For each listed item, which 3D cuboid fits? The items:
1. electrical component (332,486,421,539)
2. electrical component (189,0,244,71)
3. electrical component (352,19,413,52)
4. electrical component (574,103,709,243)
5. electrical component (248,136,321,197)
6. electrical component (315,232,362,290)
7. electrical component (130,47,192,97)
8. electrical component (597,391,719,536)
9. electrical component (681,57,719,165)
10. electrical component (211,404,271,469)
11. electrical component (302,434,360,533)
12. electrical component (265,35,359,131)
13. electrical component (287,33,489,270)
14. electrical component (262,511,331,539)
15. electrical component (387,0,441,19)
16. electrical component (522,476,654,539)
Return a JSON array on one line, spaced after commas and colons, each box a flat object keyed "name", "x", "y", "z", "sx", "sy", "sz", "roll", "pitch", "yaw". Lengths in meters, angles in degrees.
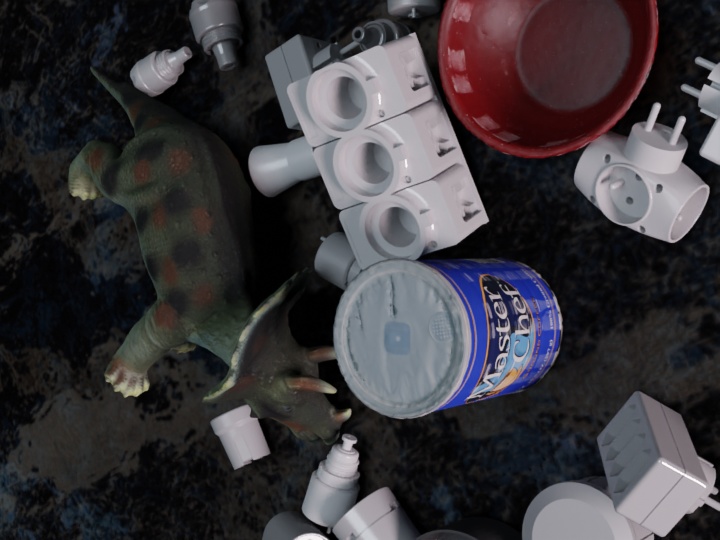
[{"name": "electrical component", "x": 0.014, "y": 0.203, "z": 0.832, "sx": 0.047, "sy": 0.055, "sz": 0.055, "roll": 50, "pitch": 117, "yaw": 20}, {"name": "electrical component", "x": -0.121, "y": -0.203, "z": 0.927, "sx": 0.043, "sy": 0.043, "sz": 0.062, "roll": -23, "pitch": 79, "yaw": 33}, {"name": "electrical component", "x": 0.016, "y": -0.174, "z": 0.819, "sx": 0.035, "sy": 0.061, "sz": 0.035, "roll": 1, "pitch": 92, "yaw": 34}, {"name": "electrical component", "x": 0.188, "y": -0.070, "z": 0.701, "sx": 0.077, "sy": 0.044, "sz": 0.079, "roll": 37, "pitch": 132, "yaw": 29}, {"name": "electrical component", "x": -0.053, "y": -0.089, "z": 0.883, "sx": 0.065, "sy": 0.044, "sz": 0.044, "roll": -15, "pitch": 82, "yaw": 30}, {"name": "electrical component", "x": 0.000, "y": 0.000, "z": 0.846, "sx": 0.078, "sy": 0.040, "sz": 0.040, "roll": 29, "pitch": 107, "yaw": 32}, {"name": "electrical component", "x": -0.177, "y": -0.183, "z": 0.973, "sx": 0.061, "sy": 0.035, "sz": 0.035, "roll": -25, "pitch": 76, "yaw": 31}, {"name": "electrical component", "x": 0.202, "y": 0.131, "z": 0.691, "sx": 0.076, "sy": 0.083, "sz": 0.047, "roll": 29, "pitch": 112, "yaw": -9}, {"name": "electrical component", "x": 0.238, "y": -0.108, "z": 0.671, "sx": 0.076, "sy": 0.047, "sz": 0.083, "roll": 34, "pitch": 110, "yaw": 30}, {"name": "electrical component", "x": -0.101, "y": 0.143, "z": 0.922, "sx": 0.040, "sy": 0.040, "sz": 0.046, "roll": -30, "pitch": 80, "yaw": 32}, {"name": "electrical component", "x": -0.019, "y": 0.169, "z": 0.863, "sx": 0.040, "sy": 0.040, "sz": 0.078, "roll": 25, "pitch": 105, "yaw": 32}, {"name": "electrical component", "x": -0.026, "y": -0.156, "z": 0.858, "sx": 0.077, "sy": 0.047, "sz": 0.065, "roll": -26, "pitch": 76, "yaw": 33}, {"name": "electrical component", "x": 0.019, "y": -0.084, "z": 0.791, "sx": 0.089, "sy": 0.062, "sz": 0.150, "roll": -17, "pitch": 100, "yaw": 34}, {"name": "electrical component", "x": -0.037, "y": 0.235, "z": 0.864, "sx": 0.079, "sy": 0.077, "sz": 0.044, "roll": 43, "pitch": 80, "yaw": -12}, {"name": "electrical component", "x": 0.040, "y": -0.227, "z": 0.814, "sx": 0.040, "sy": 0.040, "sz": 0.078, "roll": -3, "pitch": 90, "yaw": 35}, {"name": "electrical component", "x": 0.156, "y": 0.181, "z": 0.733, "sx": 0.080, "sy": 0.051, "sz": 0.080, "roll": 1, "pitch": 91, "yaw": 35}]
